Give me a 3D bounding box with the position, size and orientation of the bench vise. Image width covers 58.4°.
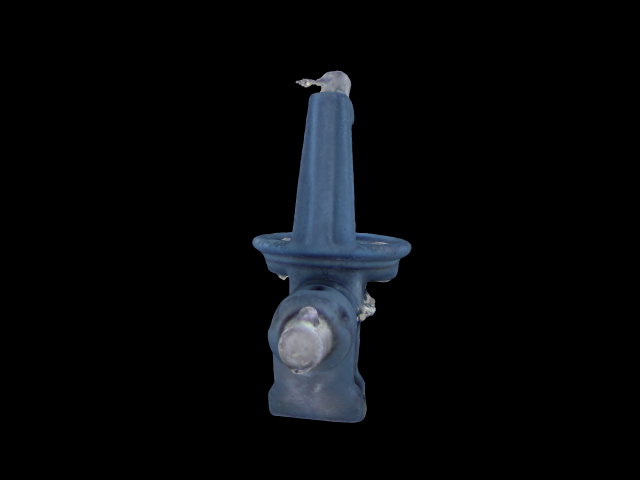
[{"bbox_3d":[0.016,0.001,0.402,0.121,0.220,0.207,-4,22,-9],"label":"bench vise"}]
